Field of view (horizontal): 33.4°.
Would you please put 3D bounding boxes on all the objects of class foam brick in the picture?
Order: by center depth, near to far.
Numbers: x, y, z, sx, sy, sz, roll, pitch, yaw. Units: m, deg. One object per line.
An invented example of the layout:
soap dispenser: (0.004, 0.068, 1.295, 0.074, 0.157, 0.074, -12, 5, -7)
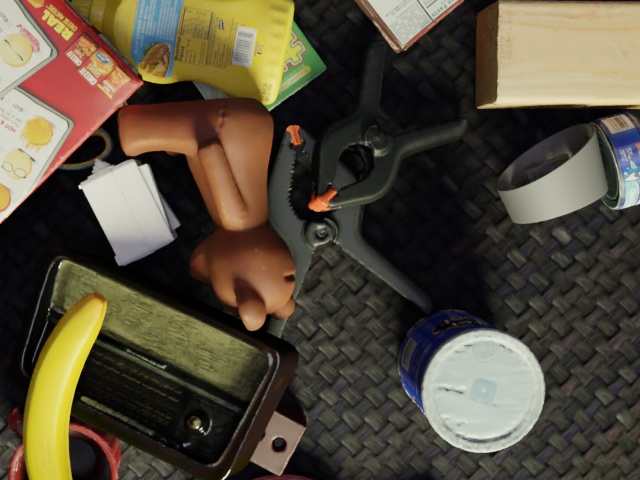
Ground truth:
foam brick: (-0.058, 0.170, 0.974, 0.078, 0.051, 0.053, 28, 91, -5)

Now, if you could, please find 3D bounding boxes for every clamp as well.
clamp: (0.057, -0.085, 0.958, 0.120, 0.039, 0.171, 32, 73, -3)
clamp: (-0.006, 0.001, 0.975, 0.164, 0.036, 0.210, -22, 92, -2)

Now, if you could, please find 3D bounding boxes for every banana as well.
banana: (-0.212, 0.141, 0.883, 0.070, 0.037, 0.198, 2, 89, 11)

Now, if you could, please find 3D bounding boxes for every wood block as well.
wood block: (0.250, -0.164, 0.957, 0.206, 0.091, 0.090, 0, 94, -4)

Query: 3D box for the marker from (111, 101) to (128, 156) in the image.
marker: (-0.189, -0.135, 0.964, 0.020, 0.020, 0.121, -22, 95, -3)

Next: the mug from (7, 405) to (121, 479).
mug: (-0.231, 0.191, 0.948, 0.117, 0.081, 0.093, 43, 90, -5)

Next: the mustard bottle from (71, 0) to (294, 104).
mustard bottle: (-0.123, -0.183, 0.932, 0.191, 0.058, 0.096, 11, 106, -2)

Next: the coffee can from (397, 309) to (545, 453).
coffee can: (0.129, 0.120, 0.939, 0.102, 0.140, 0.103, 0, 93, -4)

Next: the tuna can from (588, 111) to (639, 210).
tuna can: (0.271, -0.071, 0.966, 0.033, 0.086, 0.086, -16, 94, -2)

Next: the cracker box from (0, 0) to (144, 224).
cracker box: (-0.277, -0.116, 0.879, 0.214, 0.072, 0.164, -44, 103, 2)

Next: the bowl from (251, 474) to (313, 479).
bowl: (-0.035, 0.298, 0.968, 0.162, 0.055, 0.162, 1, 94, 7)

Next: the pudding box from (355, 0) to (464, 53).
pudding box: (0.073, -0.242, 0.967, 0.090, 0.039, 0.113, -39, 97, -2)

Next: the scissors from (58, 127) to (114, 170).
scissors: (-0.287, -0.105, 0.961, 0.201, 0.016, 0.096, 2, 92, -4)
